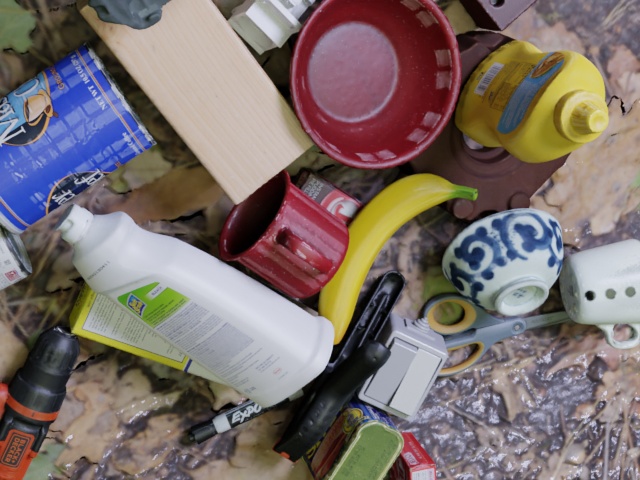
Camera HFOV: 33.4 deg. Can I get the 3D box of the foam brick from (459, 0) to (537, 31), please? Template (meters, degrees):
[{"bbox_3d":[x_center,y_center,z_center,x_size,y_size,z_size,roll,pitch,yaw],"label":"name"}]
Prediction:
[{"bbox_3d":[0.168,-0.236,0.971,0.078,0.051,0.053,-43,112,1],"label":"foam brick"}]

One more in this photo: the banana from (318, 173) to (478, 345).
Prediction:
[{"bbox_3d":[0.052,0.005,0.975,0.198,0.070,0.037,-48,155,8],"label":"banana"}]

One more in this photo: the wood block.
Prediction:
[{"bbox_3d":[-0.106,-0.143,0.909,0.091,0.090,0.206,-38,112,-1],"label":"wood block"}]

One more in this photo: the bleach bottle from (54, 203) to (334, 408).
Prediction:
[{"bbox_3d":[-0.113,0.046,0.921,0.250,0.068,0.103,37,126,-21],"label":"bleach bottle"}]

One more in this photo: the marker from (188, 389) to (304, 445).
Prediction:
[{"bbox_3d":[-0.074,0.171,1.055,0.121,0.020,0.020,-25,112,-6],"label":"marker"}]

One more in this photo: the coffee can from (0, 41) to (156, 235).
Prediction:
[{"bbox_3d":[-0.223,-0.085,0.889,0.140,0.103,0.102,-34,112,-3],"label":"coffee can"}]

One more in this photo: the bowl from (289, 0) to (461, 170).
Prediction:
[{"bbox_3d":[0.040,-0.144,0.924,0.161,0.055,0.162,-5,104,-22],"label":"bowl"}]

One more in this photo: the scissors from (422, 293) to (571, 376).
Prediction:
[{"bbox_3d":[0.188,0.075,1.095,0.201,0.016,0.096,-25,111,-6],"label":"scissors"}]

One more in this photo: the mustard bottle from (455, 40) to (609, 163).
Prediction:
[{"bbox_3d":[0.182,-0.112,0.881,0.058,0.192,0.096,36,93,-20],"label":"mustard bottle"}]

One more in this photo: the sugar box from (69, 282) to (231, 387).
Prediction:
[{"bbox_3d":[-0.133,0.068,0.993,0.176,0.048,0.093,23,99,-23],"label":"sugar box"}]

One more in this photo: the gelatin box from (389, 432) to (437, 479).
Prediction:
[{"bbox_3d":[0.095,0.253,1.096,0.030,0.073,0.089,-10,109,-12],"label":"gelatin box"}]

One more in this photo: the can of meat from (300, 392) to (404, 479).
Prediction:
[{"bbox_3d":[0.031,0.206,1.059,0.057,0.084,0.102,28,99,-22],"label":"can of meat"}]

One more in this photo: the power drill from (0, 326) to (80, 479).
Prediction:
[{"bbox_3d":[-0.327,0.137,0.957,0.187,0.057,0.184,23,100,-20],"label":"power drill"}]

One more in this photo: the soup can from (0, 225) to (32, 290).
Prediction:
[{"bbox_3d":[-0.309,0.021,0.919,0.102,0.068,0.068,-26,112,-6],"label":"soup can"}]

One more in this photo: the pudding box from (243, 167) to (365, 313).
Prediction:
[{"bbox_3d":[-0.007,0.001,1.008,0.090,0.039,0.113,31,97,-22],"label":"pudding box"}]

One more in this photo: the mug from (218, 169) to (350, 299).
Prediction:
[{"bbox_3d":[-0.024,0.001,0.922,0.081,0.117,0.093,36,87,-27],"label":"mug"}]

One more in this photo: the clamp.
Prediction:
[{"bbox_3d":[0.020,0.130,1.027,0.036,0.164,0.210,32,121,-3],"label":"clamp"}]
